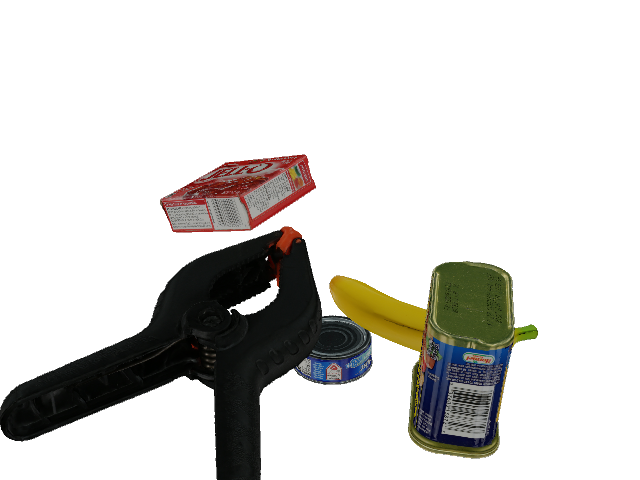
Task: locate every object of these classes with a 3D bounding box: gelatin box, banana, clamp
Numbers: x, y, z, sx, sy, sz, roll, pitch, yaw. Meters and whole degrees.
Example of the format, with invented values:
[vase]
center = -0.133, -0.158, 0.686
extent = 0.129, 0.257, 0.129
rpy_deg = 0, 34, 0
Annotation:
[gelatin box]
center = -0.060, -0.034, 0.771
extent = 0.089, 0.030, 0.073
rpy_deg = -1, 25, 44
[banana]
center = 0.083, 0.071, 0.923
extent = 0.198, 0.037, 0.069
rpy_deg = 15, 14, 26
[clamp]
center = -0.043, 0.055, 0.480
extent = 0.120, 0.039, 0.171
rpy_deg = 29, 48, 22

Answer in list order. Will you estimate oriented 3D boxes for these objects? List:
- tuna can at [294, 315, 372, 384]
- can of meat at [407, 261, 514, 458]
[tuna can]
center = 0.012, 0.115, 1.133
extent = 0.086, 0.034, 0.086
rpy_deg = -1, 28, 0
[can of meat]
center = 0.090, 0.072, 0.674
extent = 0.057, 0.084, 0.102
rpy_deg = 8, 28, 4
